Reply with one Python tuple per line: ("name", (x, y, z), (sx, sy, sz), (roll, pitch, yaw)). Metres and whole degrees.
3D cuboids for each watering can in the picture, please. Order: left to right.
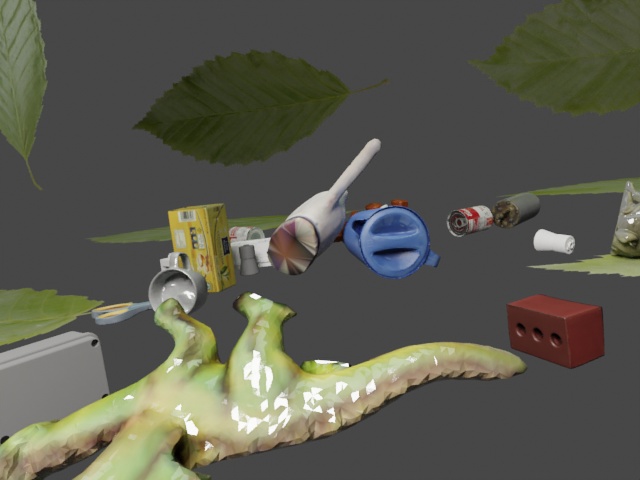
("watering can", (0.003, -0.055, 1.085), (0.228, 0.104, 0.340), (-45, -10, -51))

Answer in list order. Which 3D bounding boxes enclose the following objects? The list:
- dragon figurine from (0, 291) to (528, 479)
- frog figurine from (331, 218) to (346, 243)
("dragon figurine", (-0.067, 0.147, 0.374), (0.409, 0.120, 0.247), (-5, 25, 22))
("frog figurine", (0.007, -0.054, 1.496), (0.137, 0.121, 0.162), (-25, 17, 9))
